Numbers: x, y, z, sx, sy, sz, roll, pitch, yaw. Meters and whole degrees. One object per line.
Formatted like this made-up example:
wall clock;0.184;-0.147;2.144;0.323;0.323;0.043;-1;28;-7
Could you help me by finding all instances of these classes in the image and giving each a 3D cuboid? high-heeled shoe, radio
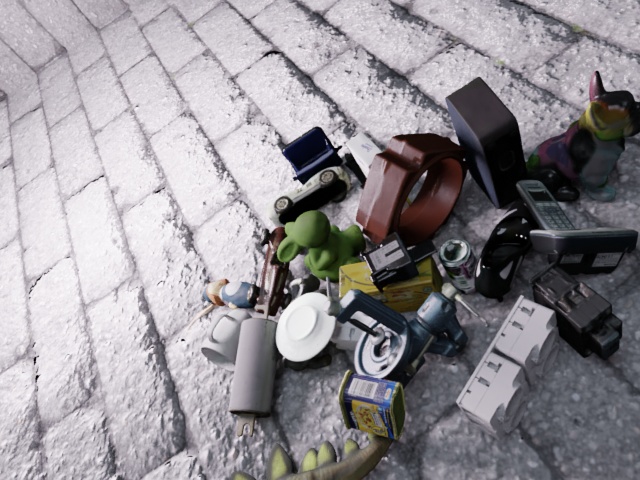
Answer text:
high-heeled shoe;0.313;-0.008;0.898;0.086;0.145;0.249;6;62;31
radio;0.305;-0.164;0.962;0.073;0.229;0.131;-31;51;9

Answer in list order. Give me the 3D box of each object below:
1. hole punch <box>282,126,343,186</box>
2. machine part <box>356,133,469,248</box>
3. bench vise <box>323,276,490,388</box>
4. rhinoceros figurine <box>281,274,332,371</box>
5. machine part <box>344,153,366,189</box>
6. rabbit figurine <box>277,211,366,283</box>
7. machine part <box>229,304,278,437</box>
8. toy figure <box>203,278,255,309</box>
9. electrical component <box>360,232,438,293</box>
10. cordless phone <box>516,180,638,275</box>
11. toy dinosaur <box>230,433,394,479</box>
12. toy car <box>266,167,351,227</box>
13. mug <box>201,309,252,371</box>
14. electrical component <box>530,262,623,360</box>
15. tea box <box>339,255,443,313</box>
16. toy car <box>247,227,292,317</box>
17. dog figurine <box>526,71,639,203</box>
hole punch;-0.009;-0.174;1.213;0.142;0.115;0.092;-35;55;6
machine part;0.172;-0.086;0.974;0.087;0.201;0.201;35;123;36
bench vise;0.115;0.137;0.847;0.223;0.240;0.129;-49;27;18
rhinoceros figurine;-0.022;0.154;1.017;0.112;0.073;0.190;-12;53;33
machine part;0.102;-0.162;1.197;0.084;0.039;0.139;-20;48;7
rabbit figurine;-0.002;-0.003;1.048;0.159;0.170;0.121;0;57;28
machine part;-0.118;0.234;0.989;0.079;0.079;0.243;-7;60;24
toy figure;-0.194;0.113;1.147;0.155;0.057;0.064;3;20;32
electrical component;0.135;0.030;0.903;0.119;0.047;0.075;-27;50;11
cordless phone;0.411;-0.035;0.889;0.147;0.088;0.184;-2;45;-7
toy dinosaur;-0.039;0.411;0.814;0.471;0.104;0.199;-29;43;-8
toy car;-0.023;-0.093;1.189;0.202;0.073;0.056;-31;49;5
mug;-0.179;0.184;1.057;0.081;0.109;0.107;2;45;35
electrical component;0.381;0.111;0.796;0.058;0.114;0.134;-39;46;1
tea box;0.129;0.082;0.965;0.170;0.098;0.068;-12;53;19
toy car;-0.090;0.059;1.105;0.089;0.053;0.202;19;55;-12
dog figurine;0.436;-0.171;0.903;0.192;0.219;0.108;7;57;31
